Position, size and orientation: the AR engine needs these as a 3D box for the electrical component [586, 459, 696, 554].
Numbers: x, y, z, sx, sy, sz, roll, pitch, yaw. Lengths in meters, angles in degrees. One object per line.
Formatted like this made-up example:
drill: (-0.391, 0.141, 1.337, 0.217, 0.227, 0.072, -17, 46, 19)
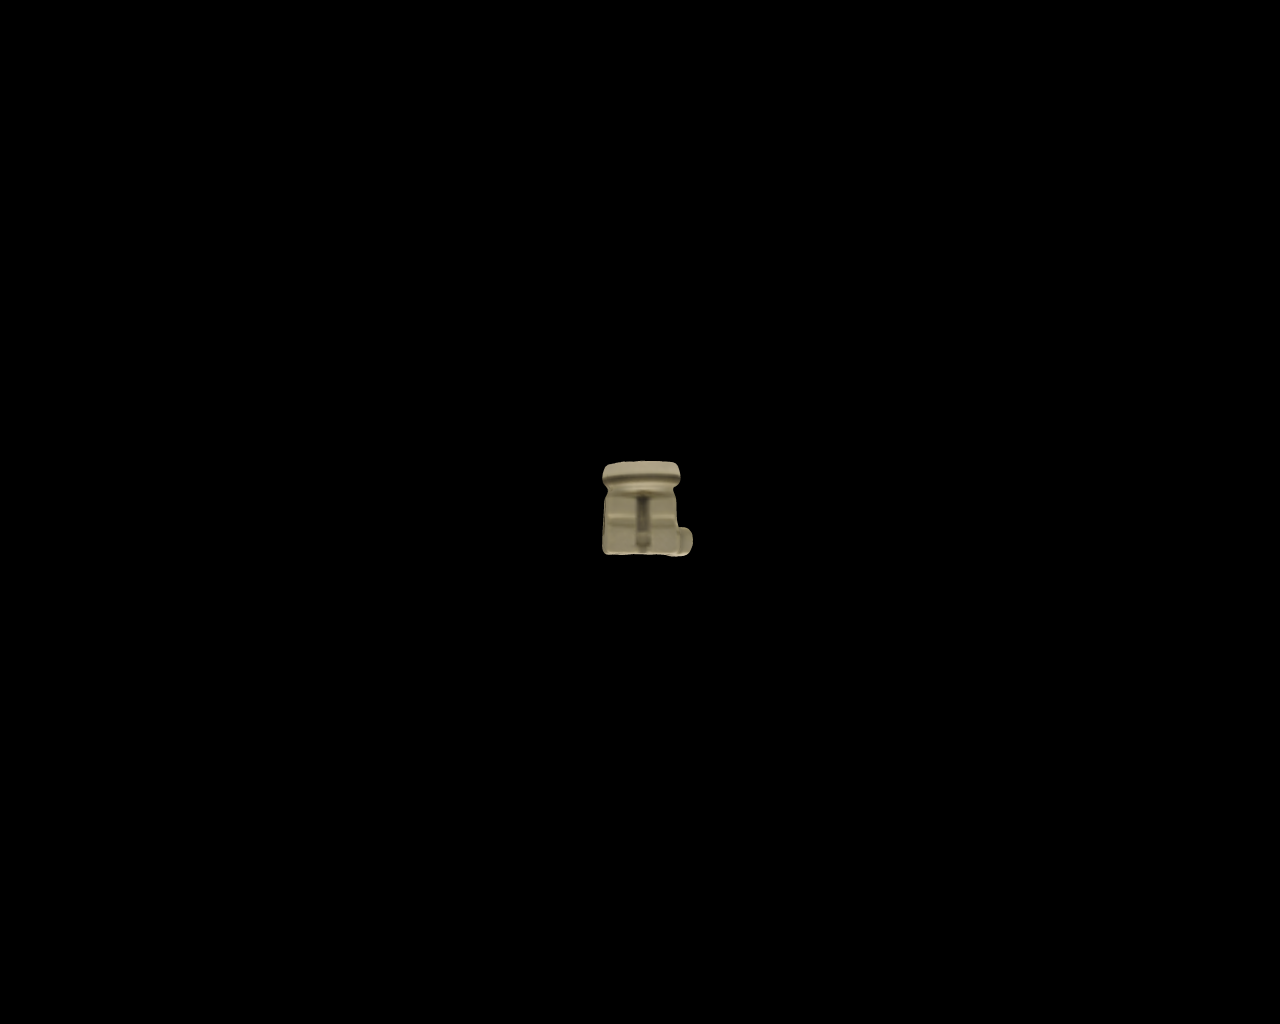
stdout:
electrical component: (0.001, -0.003, 0.650, 0.066, 0.055, 0.048, 0, -4, -7)
